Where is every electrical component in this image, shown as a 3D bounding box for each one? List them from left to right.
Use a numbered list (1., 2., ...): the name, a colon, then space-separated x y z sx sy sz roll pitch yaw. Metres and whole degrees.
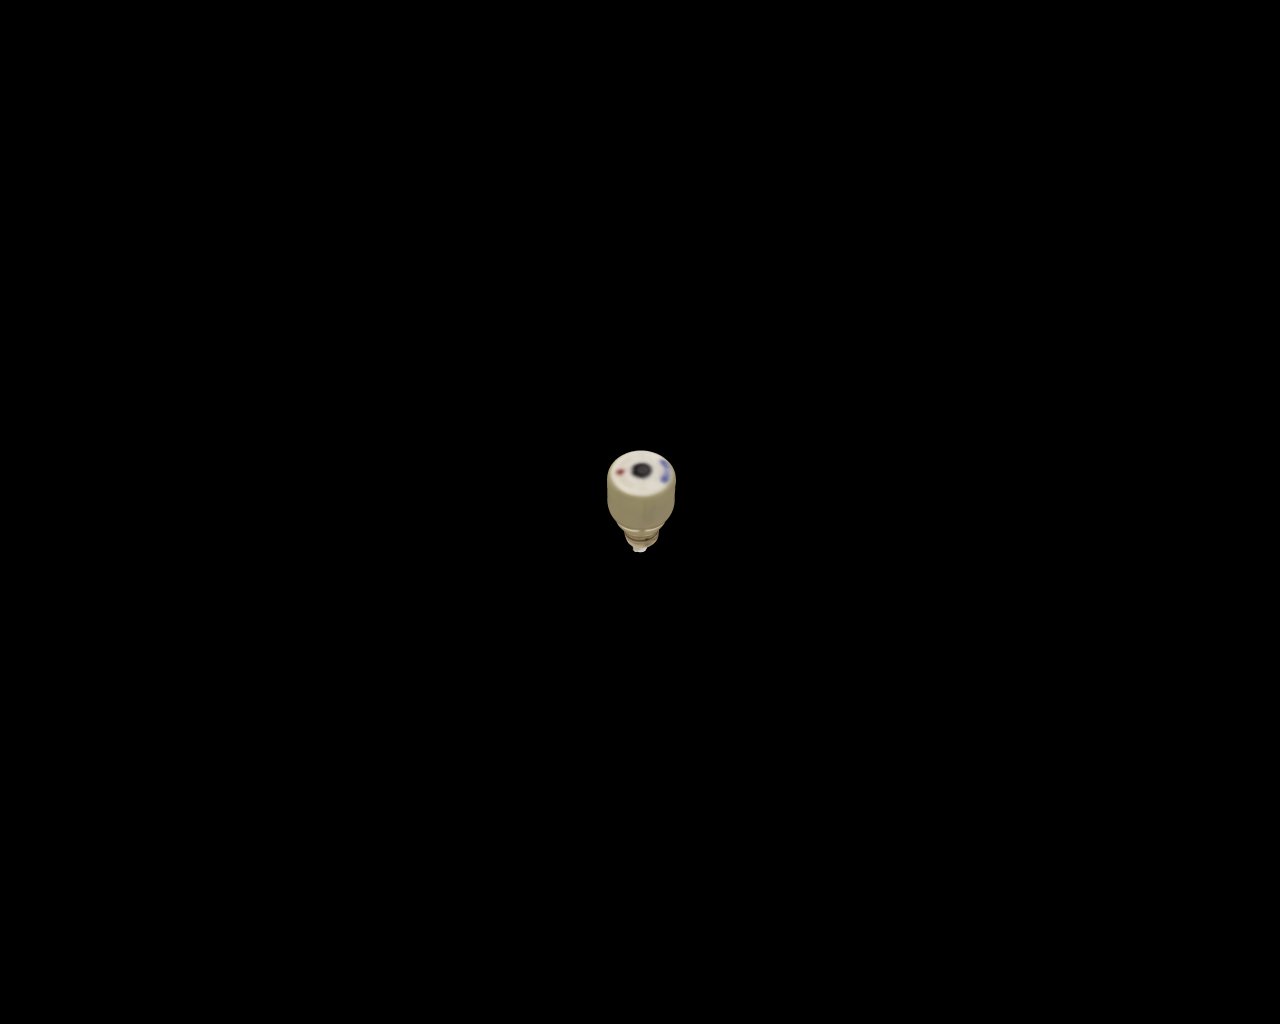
1. electrical component: 0.001 -0.003 0.650 0.040 0.040 0.078 0 -40 0
